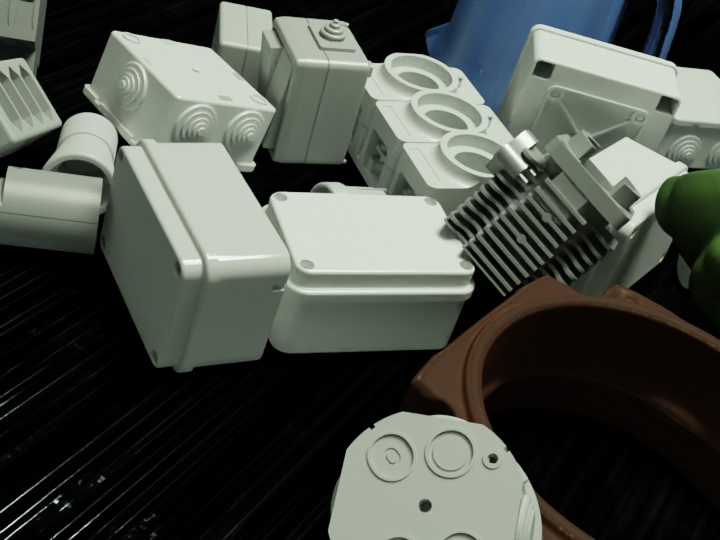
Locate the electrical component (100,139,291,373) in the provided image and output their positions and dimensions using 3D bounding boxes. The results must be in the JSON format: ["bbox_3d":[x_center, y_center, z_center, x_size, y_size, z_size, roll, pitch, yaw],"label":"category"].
[{"bbox_3d":[-0.091,-0.010,0.570,0.057,0.078,0.113,-4,42,-31],"label":"electrical component"}]

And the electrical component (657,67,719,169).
[{"bbox_3d":[0.268,-0.126,0.894,0.100,0.048,0.099,1,40,-22],"label":"electrical component"}]

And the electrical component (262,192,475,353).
[{"bbox_3d":[0.000,0.000,0.614,0.113,0.057,0.078,0,40,-23],"label":"electrical component"}]

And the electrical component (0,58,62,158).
[{"bbox_3d":[-0.228,-0.082,0.622,0.047,0.076,0.083,61,9,-11],"label":"electrical component"}]

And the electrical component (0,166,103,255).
[{"bbox_3d":[-0.185,-0.034,0.591,0.081,0.043,0.043,7,38,-15],"label":"electrical component"}]

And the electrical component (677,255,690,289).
[{"bbox_3d":[0.256,-0.002,0.737,0.078,0.040,0.040,10,38,-11],"label":"electrical component"}]

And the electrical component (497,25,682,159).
[{"bbox_3d":[0.158,-0.107,0.774,0.109,0.108,0.056,15,39,-4],"label":"electrical component"}]

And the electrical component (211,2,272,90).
[{"bbox_3d":[-0.069,-0.155,0.791,0.077,0.047,0.065,8,38,-13],"label":"electrical component"}]

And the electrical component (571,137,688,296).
[{"bbox_3d":[0.165,-0.030,0.704,0.057,0.078,0.113,34,39,24],"label":"electrical component"}]

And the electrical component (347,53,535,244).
[{"bbox_3d":[0.052,-0.083,0.737,0.089,0.061,0.150,-2,41,-25],"label":"electrical component"}]

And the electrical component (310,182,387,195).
[{"bbox_3d":[-0.005,-0.034,0.671,0.046,0.040,0.040,-2,41,-35],"label":"electrical component"}]

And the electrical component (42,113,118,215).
[{"bbox_3d":[-0.165,-0.066,0.643,0.044,0.044,0.065,9,33,-13],"label":"electrical component"}]

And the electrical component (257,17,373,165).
[{"bbox_3d":[-0.036,-0.126,0.727,0.061,0.096,0.061,-1,41,-23],"label":"electrical component"}]

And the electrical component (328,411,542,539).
[{"bbox_3d":[0.028,0.095,0.410,0.080,0.051,0.080,-5,65,10],"label":"electrical component"}]

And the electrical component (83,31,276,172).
[{"bbox_3d":[-0.115,-0.109,0.694,0.100,0.048,0.100,-1,38,-48],"label":"electrical component"}]
